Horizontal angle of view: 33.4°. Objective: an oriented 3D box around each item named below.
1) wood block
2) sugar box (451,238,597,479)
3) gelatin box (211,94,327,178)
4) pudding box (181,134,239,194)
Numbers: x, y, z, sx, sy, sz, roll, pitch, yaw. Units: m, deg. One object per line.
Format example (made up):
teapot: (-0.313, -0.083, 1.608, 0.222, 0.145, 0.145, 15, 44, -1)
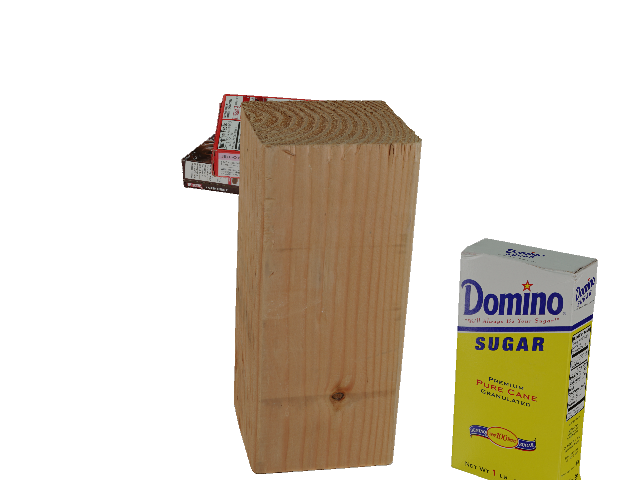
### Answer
wood block: (-0.001, 0.027, 0.641, 0.090, 0.206, 0.090, -2, 23, -12)
sugar box: (0.147, 0.093, 0.782, 0.093, 0.176, 0.048, 11, 21, 36)
gelatin box: (-0.037, -0.078, 0.826, 0.089, 0.030, 0.073, 4, 44, -1)
pudding box: (-0.103, -0.091, 1.269, 0.090, 0.039, 0.113, 8, 25, 13)
